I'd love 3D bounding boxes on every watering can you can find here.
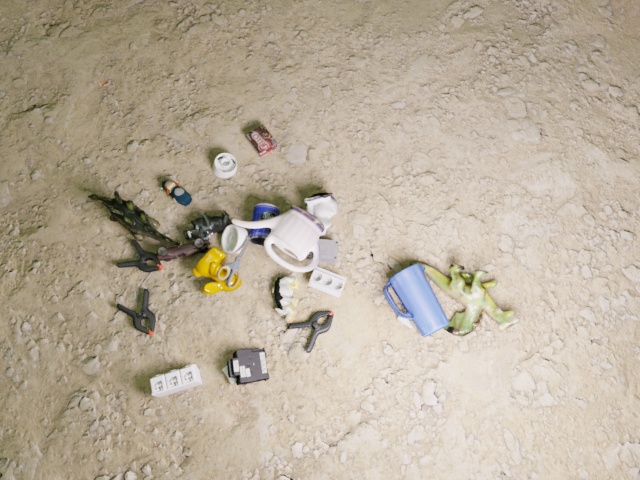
[{"bbox_3d":[-0.130,-0.036,1.882,0.347,0.103,0.227,37,70,-3],"label":"watering can"}]

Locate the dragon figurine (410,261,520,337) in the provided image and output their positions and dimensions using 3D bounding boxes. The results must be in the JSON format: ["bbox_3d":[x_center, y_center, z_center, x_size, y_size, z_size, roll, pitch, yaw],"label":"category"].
[{"bbox_3d":[0.508,0.223,1.861,0.411,0.120,0.246,10,73,19],"label":"dragon figurine"}]

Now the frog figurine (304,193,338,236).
[{"bbox_3d":[0.006,-0.101,2.007,0.138,0.123,0.158,-15,104,-16],"label":"frog figurine"}]
